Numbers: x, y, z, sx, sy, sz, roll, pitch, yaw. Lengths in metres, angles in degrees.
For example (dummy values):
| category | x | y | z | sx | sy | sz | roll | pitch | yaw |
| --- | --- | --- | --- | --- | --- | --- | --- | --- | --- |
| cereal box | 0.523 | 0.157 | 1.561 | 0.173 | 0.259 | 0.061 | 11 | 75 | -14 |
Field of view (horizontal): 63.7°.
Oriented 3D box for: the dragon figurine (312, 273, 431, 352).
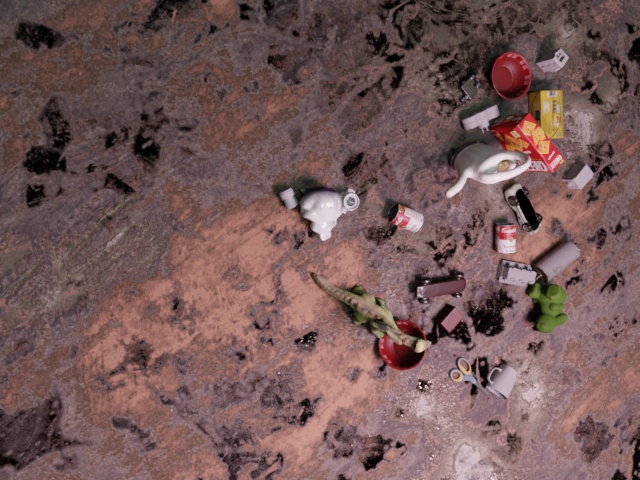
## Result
| category | x | y | z | sx | sy | sz | roll | pitch | yaw |
| --- | --- | --- | --- | --- | --- | --- | --- | --- | --- |
| dragon figurine | 0.164 | 0.231 | 1.572 | 0.408 | 0.243 | 0.122 | 31 | 87 | -16 |

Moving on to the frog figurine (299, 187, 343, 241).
| category | x | y | z | sx | sy | sz | roll | pitch | yaw |
| --- | --- | --- | --- | --- | --- | --- | --- | --- | --- |
| frog figurine | 0.005 | -0.079 | 1.563 | 0.137 | 0.122 | 0.160 | 0 | 84 | -38 |

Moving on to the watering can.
| category | x | y | z | sx | sy | sz | roll | pitch | yaw |
| --- | --- | --- | --- | --- | --- | --- | --- | --- | --- |
| watering can | 0.503 | -0.233 | 1.661 | 0.349 | 0.228 | 0.102 | -19 | 120 | -15 |
